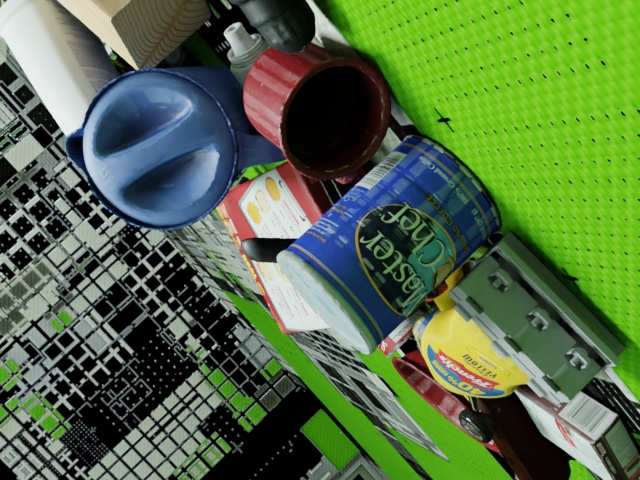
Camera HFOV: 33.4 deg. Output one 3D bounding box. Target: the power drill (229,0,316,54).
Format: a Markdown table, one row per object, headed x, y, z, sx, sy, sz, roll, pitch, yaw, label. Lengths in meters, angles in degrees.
| x | y | z | sx | sy | sz | roll | pitch | yaw | label |
| --- | --- | --- | --- | --- | --- | --- | --- | --- | --- |
| -0.038 | -0.194 | 0.672 | 0.184 | 0.057 | 0.188 | 51 | 168 | -22 | power drill |

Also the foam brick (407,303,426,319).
| x | y | z | sx | sy | sz | roll | pitch | yaw | label |
| --- | --- | --- | --- | --- | --- | --- | --- | --- | --- |
| 0.078 | 0.051 | 1.078 | 0.051 | 0.053 | 0.078 | 50 | 157 | 1 | foam brick |

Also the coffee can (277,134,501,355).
| x | y | z | sx | sy | sz | roll | pitch | yaw | label |
| --- | --- | --- | --- | --- | --- | --- | --- | --- | --- |
| 0.052 | 0.003 | 0.812 | 0.103 | 0.140 | 0.103 | 45 | 169 | 11 | coffee can |

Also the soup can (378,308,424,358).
| x | y | z | sx | sy | sz | roll | pitch | yaw | label |
| --- | --- | --- | --- | --- | --- | --- | --- | --- | --- |
| 0.066 | 0.074 | 1.207 | 0.102 | 0.068 | 0.068 | 46 | 169 | 6 | soup can |

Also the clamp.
| x | y | z | sx | sy | sz | roll | pitch | yaw | label |
| --- | --- | --- | --- | --- | --- | --- | --- | --- | --- |
| 0.022 | 0.007 | 0.879 | 0.171 | 0.120 | 0.039 | 39 | 165 | 1 | clamp |

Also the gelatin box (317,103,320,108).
| x | y | z | sx | sy | sz | roll | pitch | yaw | label |
| --- | --- | --- | --- | --- | --- | --- | --- | --- | --- |
| -0.006 | -0.119 | 0.893 | 0.089 | 0.030 | 0.073 | 52 | 167 | -29 | gelatin box |

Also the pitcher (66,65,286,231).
| x | y | z | sx | sy | sz | roll | pitch | yaw | label |
| --- | --- | --- | --- | --- | --- | --- | --- | --- | --- |
| -0.109 | -0.097 | 0.974 | 0.149 | 0.145 | 0.242 | 43 | -166 | -4 | pitcher |

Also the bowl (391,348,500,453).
| x | y | z | sx | sy | sz | roll | pitch | yaw | label |
| --- | --- | --- | --- | --- | --- | --- | --- | --- | --- |
| 0.158 | 0.166 | 1.196 | 0.162 | 0.055 | 0.162 | 40 | 170 | 9 | bowl |

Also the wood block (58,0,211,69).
| x | y | z | sx | sy | sz | roll | pitch | yaw | label |
| --- | --- | --- | --- | --- | --- | --- | --- | --- | --- |
| -0.209 | -0.260 | 1.001 | 0.206 | 0.090 | 0.090 | 41 | 168 | 26 | wood block |

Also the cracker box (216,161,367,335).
| x | y | z | sx | sy | sz | roll | pitch | yaw | label |
| --- | --- | --- | --- | --- | --- | --- | --- | --- | --- |
| -0.007 | 0.001 | 1.031 | 0.164 | 0.072 | 0.214 | 62 | 154 | -5 | cracker box |

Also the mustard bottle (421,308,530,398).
| x | y | z | sx | sy | sz | roll | pitch | yaw | label |
| --- | --- | --- | --- | --- | --- | --- | --- | --- | --- |
| 0.140 | 0.098 | 0.944 | 0.096 | 0.058 | 0.192 | 34 | 159 | -1 | mustard bottle |

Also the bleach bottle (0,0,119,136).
| x | y | z | sx | sy | sz | roll | pitch | yaw | label |
| --- | --- | --- | --- | --- | --- | --- | --- | --- | --- |
| -0.227 | -0.130 | 1.062 | 0.102 | 0.068 | 0.251 | -2 | -122 | -61 | bleach bottle |

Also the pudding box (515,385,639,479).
| x | y | z | sx | sy | sz | roll | pitch | yaw | label |
| --- | --- | --- | --- | --- | --- | --- | --- | --- | --- |
| 0.236 | 0.170 | 0.981 | 0.114 | 0.039 | 0.090 | 37 | 167 | 52 | pudding box |

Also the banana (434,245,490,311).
| x | y | z | sx | sy | sz | roll | pitch | yaw | label |
| --- | --- | --- | --- | --- | --- | --- | --- | --- | --- |
| 0.121 | 0.040 | 0.954 | 0.070 | 0.037 | 0.198 | 42 | 168 | 23 | banana |

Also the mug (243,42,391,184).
| x | y | z | sx | sy | sz | roll | pitch | yaw | label |
| --- | --- | --- | --- | --- | --- | --- | --- | --- | --- |
| -0.002 | -0.094 | 0.808 | 0.082 | 0.093 | 0.117 | 41 | 163 | 52 | mug |

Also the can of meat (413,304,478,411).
| x | y | z | sx | sy | sz | roll | pitch | yaw | label |
| --- | --- | --- | --- | --- | --- | --- | --- | --- | --- |
| 0.145 | 0.115 | 1.084 | 0.084 | 0.057 | 0.102 | 43 | 169 | 29 | can of meat |
